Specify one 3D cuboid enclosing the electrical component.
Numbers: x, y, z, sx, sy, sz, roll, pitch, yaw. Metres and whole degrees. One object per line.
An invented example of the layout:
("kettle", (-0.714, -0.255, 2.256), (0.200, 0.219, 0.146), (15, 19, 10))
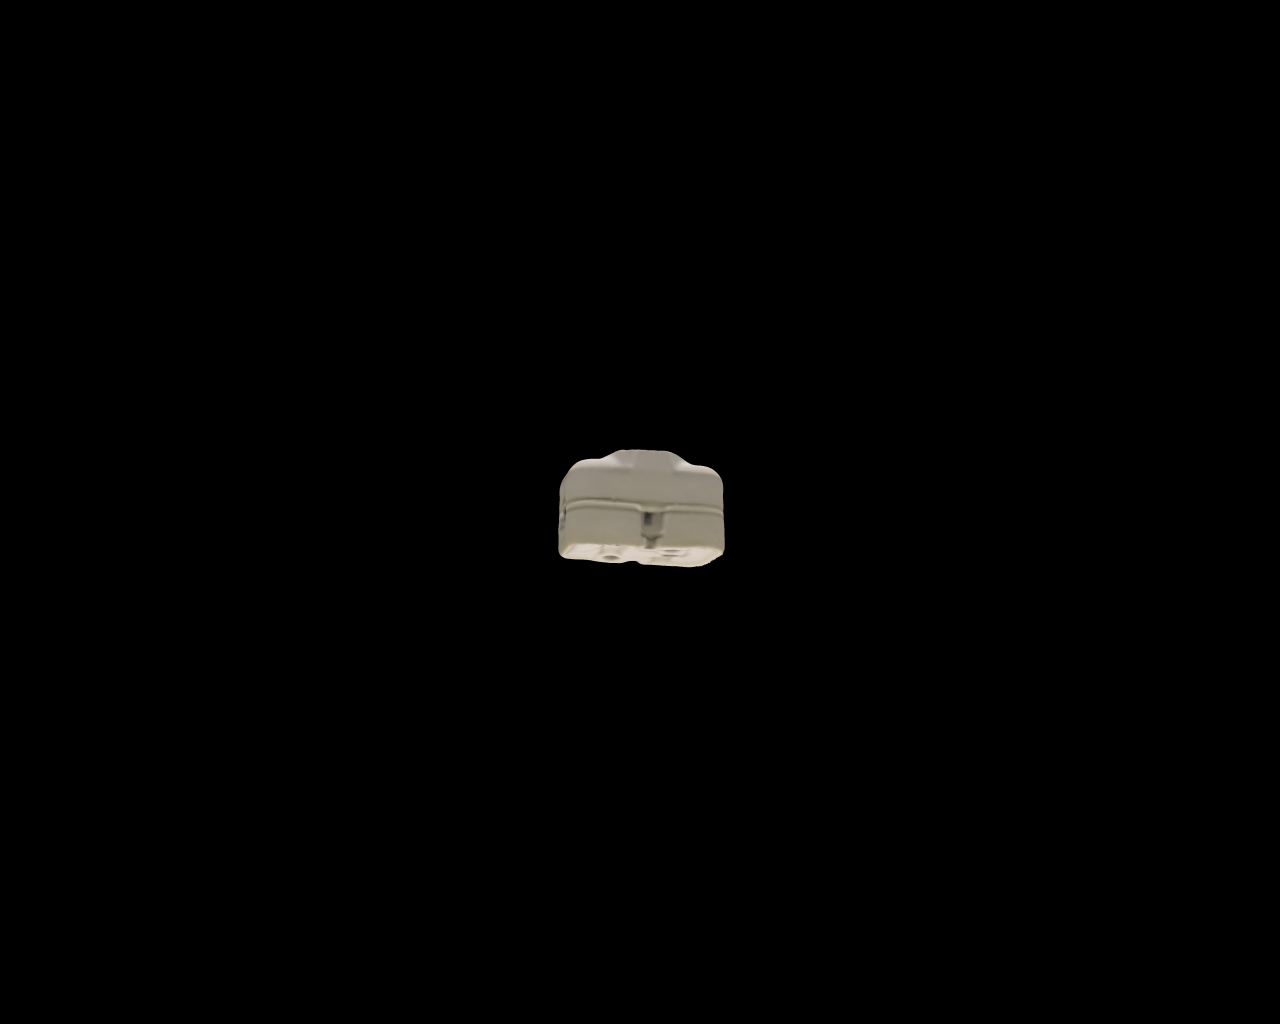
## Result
("electrical component", (0.001, -0.003, 0.650), (0.095, 0.059, 0.053), (4, -15, -14))
